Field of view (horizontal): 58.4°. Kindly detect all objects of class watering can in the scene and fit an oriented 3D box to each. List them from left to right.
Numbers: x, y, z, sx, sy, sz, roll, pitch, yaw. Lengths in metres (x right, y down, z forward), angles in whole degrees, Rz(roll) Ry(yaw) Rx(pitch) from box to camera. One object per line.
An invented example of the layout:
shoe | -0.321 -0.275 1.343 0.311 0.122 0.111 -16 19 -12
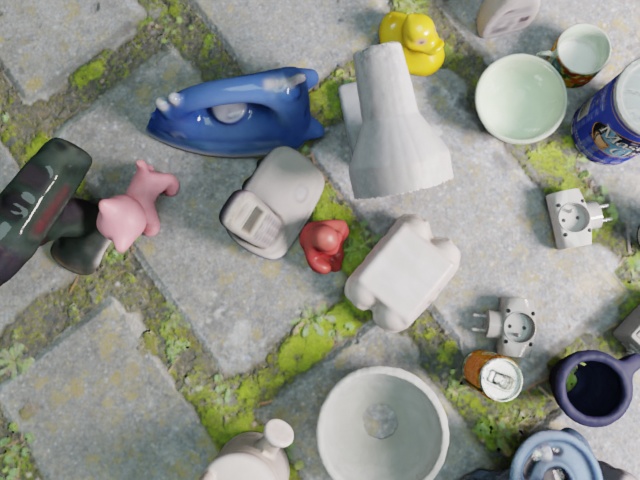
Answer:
watering can | -0.094 0.295 0.687 0.101 0.194 0.173 12 85 4

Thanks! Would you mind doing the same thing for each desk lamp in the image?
desk lamp | 0.081 -0.139 0.712 0.118 0.213 0.203 -13 84 2

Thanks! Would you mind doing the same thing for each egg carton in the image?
egg carton | 0.111 0.045 0.765 0.107 0.069 0.150 39 87 6

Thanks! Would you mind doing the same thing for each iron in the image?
iron | -0.127 -0.178 0.762 0.258 0.141 0.119 -7 84 2

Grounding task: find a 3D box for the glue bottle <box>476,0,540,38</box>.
glue bottle | 0.257 -0.321 0.742 0.078 0.173 0.037 -12 84 2

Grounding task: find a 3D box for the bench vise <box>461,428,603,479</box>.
bench vise | 0.253 0.313 0.656 0.121 0.220 0.207 41 88 6

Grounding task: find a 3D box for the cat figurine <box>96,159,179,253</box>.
cat figurine | -0.253 -0.048 0.767 0.067 0.118 0.128 20 86 5

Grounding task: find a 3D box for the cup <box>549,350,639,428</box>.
cup | 0.342 0.175 0.728 0.118 0.095 0.091 -32 84 -1

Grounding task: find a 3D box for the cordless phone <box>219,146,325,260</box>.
cordless phone | -0.064 -0.055 0.725 0.094 0.185 0.148 28 86 6

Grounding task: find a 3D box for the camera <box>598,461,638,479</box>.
camera | 0.385 0.374 0.703 0.143 0.101 0.137 36 87 6

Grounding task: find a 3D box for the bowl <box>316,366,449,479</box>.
bowl | 0.079 0.245 0.744 0.167 0.075 0.167 0 84 3

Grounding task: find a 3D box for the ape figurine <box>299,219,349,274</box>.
ape figurine | 0.007 0.003 0.763 0.076 0.092 0.078 45 88 6

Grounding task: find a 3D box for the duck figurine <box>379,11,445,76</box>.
duck figurine | 0.129 -0.283 0.788 0.104 0.086 0.077 42 88 6

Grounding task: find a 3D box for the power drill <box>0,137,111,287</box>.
power drill | -0.345 -0.009 0.722 0.075 0.208 0.230 26 86 5
